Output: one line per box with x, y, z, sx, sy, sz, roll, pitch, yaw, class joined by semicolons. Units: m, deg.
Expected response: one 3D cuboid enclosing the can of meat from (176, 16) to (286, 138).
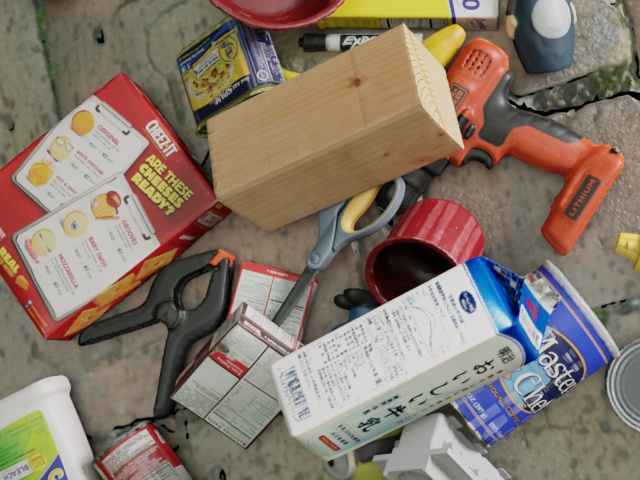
-0.084;-0.156;1.019;0.102;0.057;0.084;-27;75;34;can of meat

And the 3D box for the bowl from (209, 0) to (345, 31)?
-0.046;-0.258;0.978;0.162;0.055;0.162;2;78;-11;bowl

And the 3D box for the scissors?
-0.007;0.001;0.992;0.202;0.016;0.096;-43;55;10;scissors

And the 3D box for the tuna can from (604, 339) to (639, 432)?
0.295;0.128;0.940;0.086;0.033;0.086;-1;83;11;tuna can

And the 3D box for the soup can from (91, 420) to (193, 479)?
-0.156;0.229;0.995;0.068;0.068;0.102;-39;79;4;soup can

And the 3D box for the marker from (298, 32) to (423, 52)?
0.039;-0.191;1.032;0.121;0.020;0.020;2;84;11;marker

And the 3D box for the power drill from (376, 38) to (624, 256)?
0.164;-0.066;0.974;0.188;0.057;0.184;34;98;11;power drill

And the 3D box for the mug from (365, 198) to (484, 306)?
0.100;0.026;0.950;0.093;0.081;0.117;-1;122;27;mug

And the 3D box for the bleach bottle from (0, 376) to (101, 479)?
-0.238;0.262;1.010;0.102;0.068;0.251;-28;82;7;bleach bottle

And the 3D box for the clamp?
-0.152;0.072;1.028;0.120;0.039;0.171;32;87;7;clamp

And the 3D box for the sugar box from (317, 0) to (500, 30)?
0.084;-0.250;1.017;0.176;0.048;0.093;1;83;12;sugar box

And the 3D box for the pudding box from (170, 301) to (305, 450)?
-0.069;0.126;0.974;0.090;0.039;0.114;36;116;-11;pudding box

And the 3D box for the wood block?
0.010;-0.095;0.953;0.206;0.090;0.091;-22;59;24;wood block

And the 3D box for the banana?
0.042;-0.155;1.011;0.198;0.037;0.069;-7;101;13;banana

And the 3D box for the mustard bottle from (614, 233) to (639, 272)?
0.353;0.028;0.928;0.192;0.058;0.096;16;88;12;mustard bottle

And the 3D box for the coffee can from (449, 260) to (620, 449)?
0.173;0.100;0.930;0.140;0.102;0.103;-37;79;5;coffee can

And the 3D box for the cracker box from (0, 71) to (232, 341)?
-0.218;-0.030;1.035;0.214;0.072;0.164;-38;79;3;cracker box

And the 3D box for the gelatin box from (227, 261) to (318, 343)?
-0.048;0.072;1.013;0.073;0.030;0.089;13;84;10;gelatin box
